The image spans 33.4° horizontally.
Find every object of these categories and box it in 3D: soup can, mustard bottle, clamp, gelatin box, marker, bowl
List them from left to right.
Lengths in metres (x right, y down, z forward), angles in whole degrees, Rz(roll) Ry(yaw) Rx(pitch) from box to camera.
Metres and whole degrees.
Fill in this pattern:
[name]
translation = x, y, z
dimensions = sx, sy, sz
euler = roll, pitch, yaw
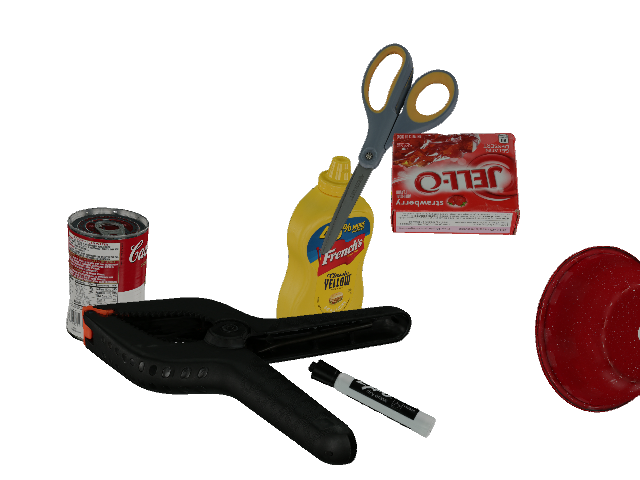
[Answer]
[soup can]
translation = -0.184, 0.031, 0.919
dimensions = 0.068, 0.102, 0.068
euler = 6, 20, -2
[clamp]
translation = -0.049, 0.068, 0.678
dimensions = 0.210, 0.036, 0.164
euler = 12, 25, 20
[mustard bottle]
translation = 0.009, 0.002, 1.115
dimensions = 0.096, 0.192, 0.058
euler = -10, 32, -31
[marker]
translation = 0.043, 0.137, 0.936
dimensions = 0.121, 0.020, 0.020
euler = 26, 8, 17
[gelatin box]
translation = 0.095, -0.041, 0.759
dimensions = 0.089, 0.073, 0.030
euler = 1, -37, 5
[bowl]
translation = 0.283, 0.086, 1.008
dimensions = 0.161, 0.162, 0.055
euler = 0, 0, -27

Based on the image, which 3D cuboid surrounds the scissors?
[scissors]
translation = 0.064, -0.078, 0.946
dimensions = 0.096, 0.202, 0.016
euler = 8, -11, 14
